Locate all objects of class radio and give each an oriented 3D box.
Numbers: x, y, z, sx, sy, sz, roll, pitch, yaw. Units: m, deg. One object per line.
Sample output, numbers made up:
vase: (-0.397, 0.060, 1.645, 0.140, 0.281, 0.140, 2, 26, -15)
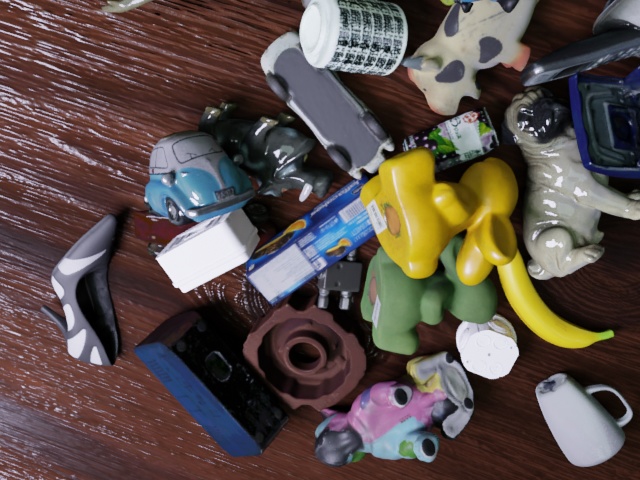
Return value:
radio: (-0.158, 0.213, 0.791, 0.229, 0.073, 0.131, 50, 142, -9)

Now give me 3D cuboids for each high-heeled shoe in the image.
high-heeled shoe: (-0.325, 0.086, 0.806, 0.145, 0.086, 0.248, 39, 115, -7)

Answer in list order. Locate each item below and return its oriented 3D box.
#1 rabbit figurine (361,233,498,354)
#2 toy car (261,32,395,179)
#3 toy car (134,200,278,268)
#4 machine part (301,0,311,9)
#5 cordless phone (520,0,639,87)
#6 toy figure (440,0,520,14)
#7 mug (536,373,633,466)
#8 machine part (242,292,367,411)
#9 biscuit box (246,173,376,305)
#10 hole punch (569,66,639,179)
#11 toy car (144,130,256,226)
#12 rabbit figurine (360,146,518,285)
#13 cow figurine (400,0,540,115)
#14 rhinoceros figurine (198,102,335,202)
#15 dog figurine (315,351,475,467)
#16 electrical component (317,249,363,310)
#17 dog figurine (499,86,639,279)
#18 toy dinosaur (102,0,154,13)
rabbit figurine: (0.151, 0.058, 0.706, 0.170, 0.121, 0.159, 3, 103, -10)
toy car: (0.010, -0.166, 0.667, 0.073, 0.056, 0.201, -40, 95, 14)
toy car: (-0.158, -0.014, 0.753, 0.202, 0.053, 0.089, 6, 120, 5)
machine part: (0.055, -0.316, 0.597, 0.243, 0.079, 0.079, -10, 106, 13)
cordless phone: (0.303, -0.212, 0.537, 0.184, 0.146, 0.088, -21, 89, 0)
toy figure: (0.113, -0.283, 0.516, 0.180, 0.089, 0.082, 23, 98, -8)
mug: (0.354, 0.232, 0.727, 0.109, 0.081, 0.107, -39, 89, 24)
machine part: (-0.019, 0.162, 0.785, 0.179, 0.056, 0.179, 3, 110, 8)
biscuit box: (-0.001, -0.002, 0.702, 0.203, 0.063, 0.059, -35, 112, 8)
hole punch: (0.319, -0.121, 0.545, 0.092, 0.115, 0.142, -18, 68, 41)
toy car: (-0.155, -0.081, 0.651, 0.162, 0.109, 0.102, 14, 118, 51)
rabbit figurine: (0.155, -0.036, 0.596, 0.173, 0.122, 0.162, -20, 71, -22)
cow figurine: (0.171, -0.234, 0.601, 0.127, 0.085, 0.194, 18, 113, -2)
rhinoceros figurine: (-0.072, -0.110, 0.694, 0.190, 0.073, 0.112, 19, 110, 4)
dog figurine: (0.092, 0.253, 0.774, 0.219, 0.191, 0.108, -37, 80, 49)
electrical component: (0.025, 0.048, 0.734, 0.063, 0.021, 0.094, 9, 89, -28)
dog figurine: (0.264, -0.065, 0.641, 0.190, 0.121, 0.172, 44, 103, 7)
toy dinosaur: (-0.068, -0.420, 0.553, 0.199, 0.105, 0.471, 34, 95, 16)
